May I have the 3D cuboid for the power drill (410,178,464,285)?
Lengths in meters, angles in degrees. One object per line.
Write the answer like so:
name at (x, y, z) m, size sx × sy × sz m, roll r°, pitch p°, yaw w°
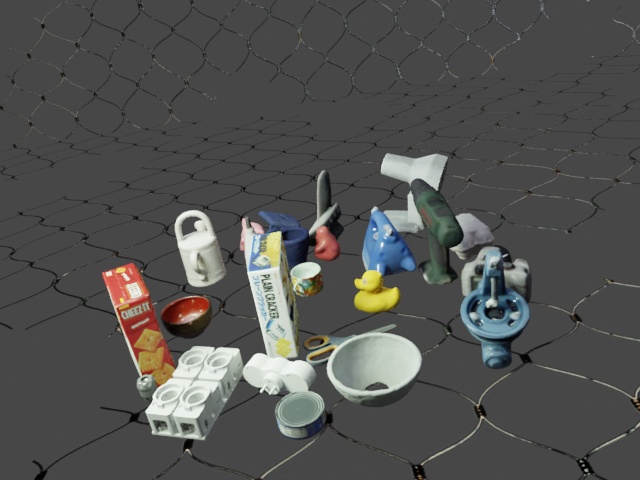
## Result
power drill at (0.263, -0.014, 1.318) m, size 0.075 × 0.209 × 0.229 m, roll -13°, pitch 27°, yaw -7°

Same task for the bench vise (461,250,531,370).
bench vise at (0.311, 0.100, 1.067) m, size 0.121 × 0.220 × 0.207 m, roll -11°, pitch 27°, yaw -2°

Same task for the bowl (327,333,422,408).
bowl at (0.100, 0.242, 1.017) m, size 0.167 × 0.075 × 0.167 m, roll -7°, pitch 27°, yaw 4°

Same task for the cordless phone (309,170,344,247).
cordless phone at (0.001, -0.087, 1.572) m, size 0.094 × 0.185 × 0.148 m, roll -1°, pitch 28°, yaw 17°

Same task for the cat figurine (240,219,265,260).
cat figurine at (-0.188, -0.013, 1.563) m, size 0.067 × 0.118 × 0.127 m, roll -18°, pitch 28°, yaw -16°

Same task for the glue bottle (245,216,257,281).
glue bottle at (-0.164, 0.020, 1.430) m, size 0.037 × 0.173 × 0.078 m, roll -2°, pitch 28°, yaw 14°

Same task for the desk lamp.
desk lamp at (0.248, -0.132, 1.549) m, size 0.202 × 0.214 × 0.118 m, roll 3°, pitch 29°, yaw 23°

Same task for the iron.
iron at (0.155, -0.011, 1.421) m, size 0.118 × 0.142 × 0.258 m, roll -12°, pitch 27°, yaw -4°

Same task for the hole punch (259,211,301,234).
hole punch at (-0.113, -0.046, 1.633) m, size 0.101 × 0.091 × 0.108 m, roll -21°, pitch 29°, yaw -21°

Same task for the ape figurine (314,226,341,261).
ape figurine at (0.014, 0.005, 1.491) m, size 0.078 × 0.092 × 0.075 m, roll -30°, pitch 33°, yaw -35°

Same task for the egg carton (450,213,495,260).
egg carton at (0.361, -0.012, 1.438) m, size 0.107 × 0.069 × 0.150 m, roll -14°, pitch 27°, yaw -10°

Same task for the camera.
camera at (0.392, 0.060, 1.251) m, size 0.142 × 0.101 × 0.137 m, roll 5°, pitch 30°, yaw 27°

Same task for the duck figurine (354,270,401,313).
duck figurine at (0.124, 0.107, 1.262) m, size 0.104 × 0.086 × 0.077 m, roll -2°, pitch 28°, yaw 14°

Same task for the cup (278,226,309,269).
cup at (-0.072, 0.020, 1.487) m, size 0.092 × 0.095 × 0.117 m, roll -19°, pitch 28°, yaw -18°

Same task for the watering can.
watering can at (-0.313, 0.011, 1.472) m, size 0.101 × 0.194 × 0.172 m, roll -19°, pitch 28°, yaw -18°
